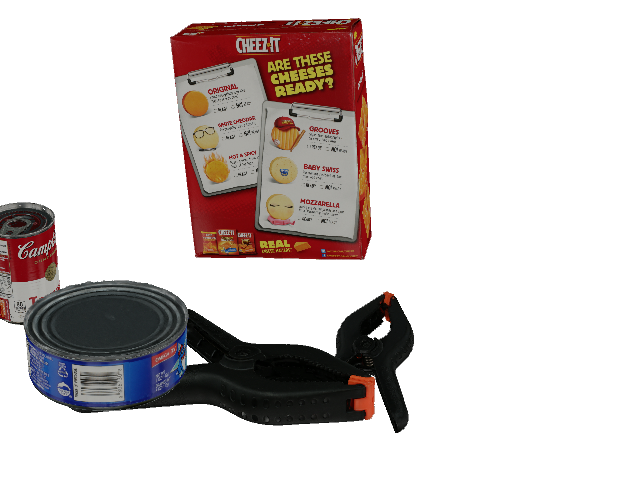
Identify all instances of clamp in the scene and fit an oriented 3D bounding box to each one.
[{"bbox_3d":[0.055,0.121,1.060,0.120,0.039,0.171,19,50,21],"label":"clamp"},{"bbox_3d":[-0.058,0.094,0.784,0.210,0.036,0.164,5,19,15],"label":"clamp"}]

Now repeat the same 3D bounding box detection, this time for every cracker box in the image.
[{"bbox_3d":[-0.040,-0.091,0.980,0.164,0.214,0.072,1,23,10],"label":"cracker box"}]

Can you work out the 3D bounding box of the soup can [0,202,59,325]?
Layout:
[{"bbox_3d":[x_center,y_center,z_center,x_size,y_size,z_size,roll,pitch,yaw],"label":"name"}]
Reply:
[{"bbox_3d":[-0.292,0.023,1.047,0.068,0.102,0.068,2,29,-1],"label":"soup can"}]

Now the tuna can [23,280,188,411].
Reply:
[{"bbox_3d":[-0.113,0.055,0.570,0.086,0.034,0.086,2,24,-1],"label":"tuna can"}]
